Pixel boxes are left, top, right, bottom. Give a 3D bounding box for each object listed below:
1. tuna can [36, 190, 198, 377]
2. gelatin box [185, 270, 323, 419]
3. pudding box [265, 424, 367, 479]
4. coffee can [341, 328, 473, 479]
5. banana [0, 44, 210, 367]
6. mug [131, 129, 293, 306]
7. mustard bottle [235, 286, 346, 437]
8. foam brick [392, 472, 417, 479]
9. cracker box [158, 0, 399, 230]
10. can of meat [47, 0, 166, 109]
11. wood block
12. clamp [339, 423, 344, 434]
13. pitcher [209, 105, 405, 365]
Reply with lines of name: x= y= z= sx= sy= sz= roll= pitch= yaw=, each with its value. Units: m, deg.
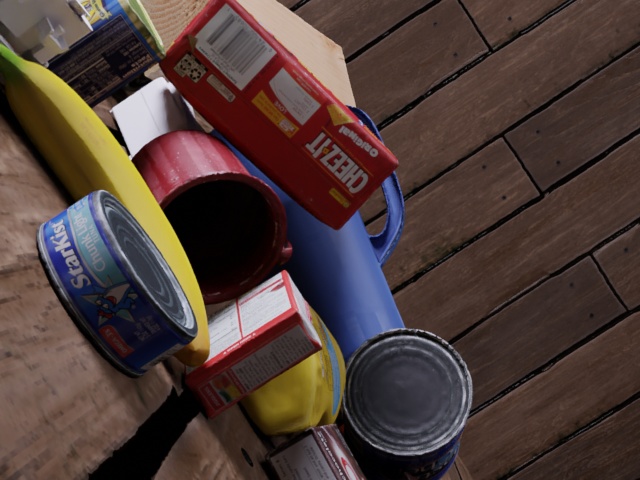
tuna can: x=-0.094 y=0.020 z=0.501 sx=0.086 sy=0.034 sz=0.086 roll=57 pitch=3 yaw=-4
gelatin box: x=-0.040 y=0.057 z=0.610 sx=0.030 sy=0.073 sz=0.089 roll=57 pitch=2 yaw=-14
pudding box: x=0.016 y=0.170 z=0.653 sx=0.113 sy=0.039 sz=0.090 roll=58 pitch=3 yaw=12
coffee can: x=0.069 y=0.144 z=0.880 sx=0.103 sy=0.102 sz=0.140 roll=58 pitch=-10 yaw=22
banana: x=-0.116 y=-0.020 z=0.576 sx=0.198 sy=0.037 sz=0.069 roll=55 pitch=17 yaw=-7
mug: x=-0.068 y=-0.015 z=0.680 sx=0.117 sy=0.093 sz=0.082 roll=20 pitch=19 yaw=-33
mustard bottle: x=-0.017 y=0.090 z=0.760 sx=0.191 sy=0.058 sz=0.096 roll=48 pitch=27 yaw=-77
foam brick: x=0.065 y=0.220 z=0.833 sx=0.053 sy=0.051 sz=0.078 roll=57 pitch=2 yaw=24
cracker box: x=-0.041 y=-0.097 z=0.787 sx=0.164 sy=0.072 sz=0.214 roll=43 pitch=1 yaw=-13
can of meat: x=-0.152 y=-0.129 z=0.673 sx=0.057 sy=0.084 sz=0.102 roll=53 pitch=5 yaw=-46
wood block: x=-0.066 y=-0.167 z=0.995 sx=0.205 sy=0.090 sz=0.091 roll=25 pitch=45 yaw=-50
clamp: x=0.065 y=0.214 z=1.074 sx=0.171 sy=0.039 sz=0.120 roll=52 pitch=-9 yaw=-35
pitcher: x=-0.006 y=0.001 z=0.959 sx=0.144 sy=0.149 sz=0.243 roll=-12 pitch=72 yaw=-45
